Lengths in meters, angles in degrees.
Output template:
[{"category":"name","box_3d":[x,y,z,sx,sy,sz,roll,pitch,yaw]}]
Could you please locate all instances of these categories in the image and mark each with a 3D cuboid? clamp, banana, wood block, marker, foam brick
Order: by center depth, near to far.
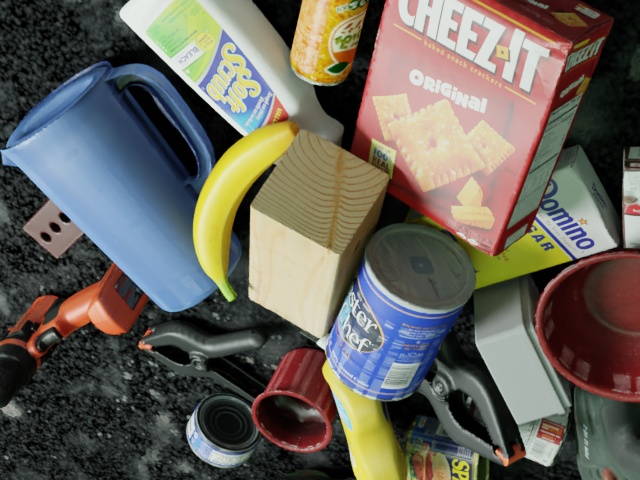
[{"category":"wood block","box_3d":[-0.006,0.001,0.981,0.090,0.090,0.206,29,156,9]},{"category":"banana","box_3d":[-0.077,-0.037,0.987,0.069,0.037,0.198,25,122,5]},{"category":"clamp","box_3d":[0.130,0.131,1.057,0.210,0.036,0.165,45,138,34]},{"category":"foam brick","box_3d":[-0.274,-0.027,1.156,0.053,0.051,0.078,42,131,-12]},{"category":"marker","box_3d":[0.026,0.124,1.166,0.121,0.020,0.020,35,132,-5]},{"category":"clamp","box_3d":[-0.127,0.126,1.220,0.171,0.039,0.120,17,130,10]}]

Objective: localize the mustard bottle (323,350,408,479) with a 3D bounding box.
[{"category":"mustard bottle","box_3d":[0.043,0.172,1.119,0.058,0.096,0.191,-17,118,-1]}]

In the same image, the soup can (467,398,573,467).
[{"category":"soup can","box_3d":[0.201,0.187,1.107,0.102,0.068,0.069,20,131,7]}]

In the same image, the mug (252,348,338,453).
[{"category":"mug","box_3d":[-0.024,0.181,1.191,0.093,0.081,0.117,33,132,-4]}]

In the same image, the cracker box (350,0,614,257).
[{"category":"cracker box","box_3d":[0.119,-0.114,0.869,0.164,0.072,0.214,35,135,24]}]

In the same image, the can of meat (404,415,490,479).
[{"category":"can of meat","box_3d":[0.142,0.246,1.188,0.084,0.057,0.102,10,129,20]}]

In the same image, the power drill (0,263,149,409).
[{"category":"power drill","box_3d":[-0.285,0.100,1.186,0.188,0.184,0.057,-25,114,26]}]

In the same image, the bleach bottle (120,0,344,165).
[{"category":"bleach bottle","box_3d":[-0.057,-0.147,0.962,0.250,0.068,0.103,44,129,-17]}]

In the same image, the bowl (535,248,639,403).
[{"category":"bowl","box_3d":[0.271,0.063,0.922,0.162,0.055,0.162,10,127,14]}]

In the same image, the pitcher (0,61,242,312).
[{"category":"pitcher","box_3d":[-0.179,-0.051,1.052,0.242,0.145,0.149,51,157,-24]}]

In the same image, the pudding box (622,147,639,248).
[{"category":"pudding box","box_3d":[0.307,-0.025,0.915,0.090,0.039,0.113,2,128,21]}]

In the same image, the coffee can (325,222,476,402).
[{"category":"coffee can","box_3d":[0.072,0.068,0.986,0.103,0.102,0.140,24,134,4]}]

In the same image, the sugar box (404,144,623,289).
[{"category":"sugar box","box_3d":[0.174,-0.014,0.976,0.177,0.048,0.093,-19,116,35]}]

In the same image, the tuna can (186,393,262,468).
[{"category":"tuna can","box_3d":[-0.112,0.224,1.260,0.086,0.086,0.034,29,130,0]}]
